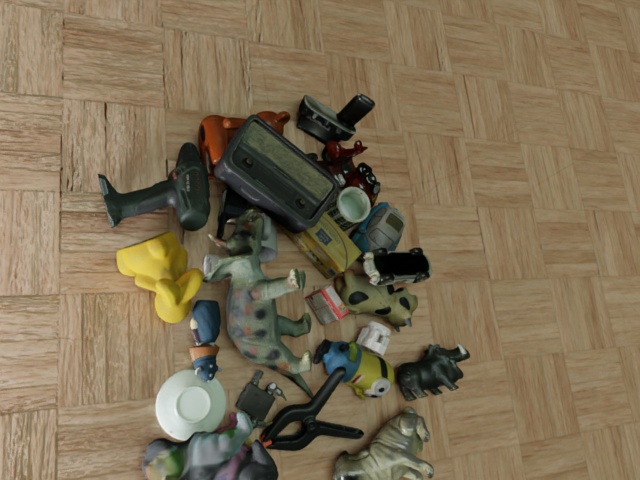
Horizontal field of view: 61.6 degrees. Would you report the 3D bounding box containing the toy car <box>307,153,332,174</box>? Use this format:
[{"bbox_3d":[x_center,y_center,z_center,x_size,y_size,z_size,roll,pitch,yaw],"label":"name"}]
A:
[{"bbox_3d":[-0.071,-0.135,1.202,0.202,0.053,0.089,-16,72,-23],"label":"toy car"}]

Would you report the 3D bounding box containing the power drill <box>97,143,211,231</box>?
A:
[{"bbox_3d":[-0.321,-0.102,1.054,0.207,0.086,0.232,-8,50,-24],"label":"power drill"}]

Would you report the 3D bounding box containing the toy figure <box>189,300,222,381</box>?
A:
[{"bbox_3d":[-0.220,0.193,1.038,0.064,0.058,0.154,4,78,-17],"label":"toy figure"}]

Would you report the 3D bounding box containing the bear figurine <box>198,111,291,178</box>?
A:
[{"bbox_3d":[-0.158,-0.211,1.155,0.196,0.120,0.132,-5,81,-30],"label":"bear figurine"}]

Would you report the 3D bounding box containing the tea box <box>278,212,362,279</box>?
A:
[{"bbox_3d":[-0.002,-0.004,1.169,0.169,0.098,0.068,49,63,-5],"label":"tea box"}]

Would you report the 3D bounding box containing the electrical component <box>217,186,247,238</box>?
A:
[{"bbox_3d":[-0.183,-0.058,1.118,0.048,0.075,0.119,11,67,-20],"label":"electrical component"}]

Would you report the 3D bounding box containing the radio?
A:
[{"bbox_3d":[-0.086,-0.123,1.062,0.229,0.073,0.131,36,65,-15],"label":"radio"}]

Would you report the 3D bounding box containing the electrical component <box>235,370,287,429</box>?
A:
[{"bbox_3d":[-0.117,0.317,1.052,0.078,0.045,0.102,41,63,-9],"label":"electrical component"}]

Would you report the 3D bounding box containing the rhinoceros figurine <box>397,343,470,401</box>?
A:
[{"bbox_3d":[0.258,0.293,1.214,0.190,0.073,0.112,-13,70,-25],"label":"rhinoceros figurine"}]

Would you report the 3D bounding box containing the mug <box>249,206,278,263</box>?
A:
[{"bbox_3d":[-0.127,-0.022,1.119,0.081,0.109,0.107,5,60,-15],"label":"mug"}]

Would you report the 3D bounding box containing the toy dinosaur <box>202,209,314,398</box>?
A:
[{"bbox_3d":[-0.117,0.151,1.040,0.192,0.131,0.404,-3,106,7],"label":"toy dinosaur"}]

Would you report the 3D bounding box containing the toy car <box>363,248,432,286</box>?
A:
[{"bbox_3d":[0.171,0.058,1.175,0.201,0.056,0.073,0,68,-39],"label":"toy car"}]

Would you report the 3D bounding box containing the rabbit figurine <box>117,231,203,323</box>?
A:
[{"bbox_3d":[-0.282,0.074,1.008,0.122,0.162,0.173,-21,102,-39],"label":"rabbit figurine"}]

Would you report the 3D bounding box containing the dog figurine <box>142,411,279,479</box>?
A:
[{"bbox_3d":[-0.206,0.412,0.954,0.219,0.108,0.191,-30,91,-24],"label":"dog figurine"}]

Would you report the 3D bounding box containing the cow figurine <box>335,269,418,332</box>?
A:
[{"bbox_3d":[0.133,0.135,1.194,0.195,0.085,0.127,6,66,-24],"label":"cow figurine"}]

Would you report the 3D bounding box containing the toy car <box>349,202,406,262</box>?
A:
[{"bbox_3d":[0.148,-0.020,1.237,0.109,0.103,0.161,41,65,-9],"label":"toy car"}]

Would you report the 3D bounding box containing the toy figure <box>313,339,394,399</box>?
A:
[{"bbox_3d":[0.076,0.264,1.133,0.180,0.082,0.089,31,58,-8],"label":"toy figure"}]

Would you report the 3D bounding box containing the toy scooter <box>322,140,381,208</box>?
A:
[{"bbox_3d":[0.084,-0.160,1.232,0.075,0.135,0.184,-36,92,-29],"label":"toy scooter"}]

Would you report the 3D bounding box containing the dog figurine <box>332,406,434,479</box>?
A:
[{"bbox_3d":[0.120,0.425,1.104,0.191,0.121,0.172,5,38,-5],"label":"dog figurine"}]

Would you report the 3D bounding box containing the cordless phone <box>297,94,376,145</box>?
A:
[{"bbox_3d":[0.035,-0.297,1.224,0.146,0.184,0.089,30,70,-13],"label":"cordless phone"}]
